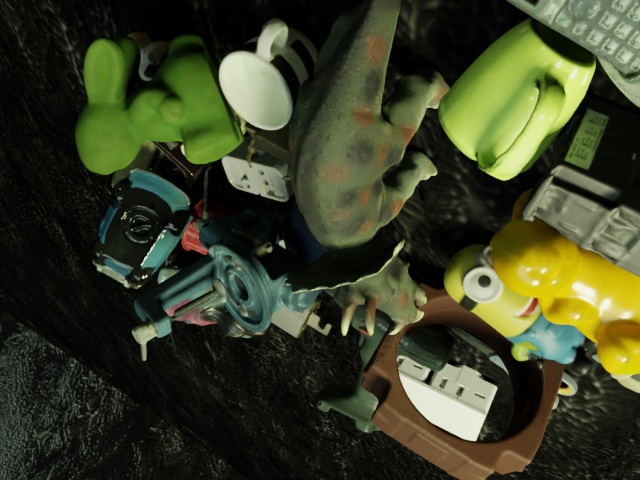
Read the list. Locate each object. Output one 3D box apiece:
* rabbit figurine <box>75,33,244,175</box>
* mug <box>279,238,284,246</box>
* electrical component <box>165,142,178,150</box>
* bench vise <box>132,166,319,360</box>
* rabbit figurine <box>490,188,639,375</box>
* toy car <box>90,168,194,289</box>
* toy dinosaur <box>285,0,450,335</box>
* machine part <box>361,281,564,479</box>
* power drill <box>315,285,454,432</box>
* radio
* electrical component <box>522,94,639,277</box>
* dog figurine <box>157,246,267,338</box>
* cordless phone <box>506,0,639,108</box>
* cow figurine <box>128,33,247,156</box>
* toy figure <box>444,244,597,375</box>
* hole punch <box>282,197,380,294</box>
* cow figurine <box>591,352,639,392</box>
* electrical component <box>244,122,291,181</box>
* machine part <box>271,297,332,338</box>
[{"bbox_3d":[-0.185,-0.135,0.564,0.121,0.170,0.159,-109,-3,-69],"label":"rabbit figurine"},{"bbox_3d":[-0.078,0.037,0.820,0.109,0.081,0.107,24,164,-25],"label":"mug"},{"bbox_3d":[-0.204,-0.168,0.704,0.021,0.063,0.094,-19,108,54],"label":"electrical component"},{"bbox_3d":[-0.130,0.042,0.658,0.224,0.240,0.128,39,142,26],"label":"bench vise"},{"bbox_3d":[0.218,0.017,0.468,0.173,0.162,0.121,13,120,-26],"label":"rabbit figurine"},{"bbox_3d":[-0.243,-0.017,0.757,0.109,0.161,0.103,28,-171,-2],"label":"toy car"},{"bbox_3d":[0.028,-0.071,0.496,0.131,0.192,0.404,16,143,26],"label":"toy dinosaur"},{"bbox_3d":[0.166,0.162,0.641,0.201,0.201,0.087,29,150,12],"label":"machine part"},{"bbox_3d":[0.062,0.158,0.784,0.232,0.086,0.207,24,102,15],"label":"power drill"},{"bbox_3d":[-0.242,-0.105,0.812,0.131,0.073,0.229,41,147,-7],"label":"radio"},{"bbox_3d":[0.239,-0.038,0.408,0.134,0.115,0.058,30,148,14],"label":"electrical component"},{"bbox_3d":[-0.192,0.103,0.996,0.219,0.192,0.108,17,110,-13],"label":"dog figurine"},{"bbox_3d":[0.185,-0.180,0.317,0.184,0.089,0.146,36,147,10],"label":"cordless phone"},{"bbox_3d":[-0.165,-0.183,0.650,0.098,0.068,0.167,-11,128,42],"label":"cow figurine"},{"bbox_3d":[0.220,0.077,0.599,0.180,0.082,0.089,37,145,-4],"label":"toy figure"},{"bbox_3d":[-0.001,-0.002,0.705,0.116,0.092,0.142,38,151,5],"label":"hole punch"},{"bbox_3d":[0.351,0.100,0.501,0.127,0.085,0.194,30,149,1],"label":"cow figurine"},{"bbox_3d":[-0.040,-0.114,0.612,0.102,0.078,0.045,25,157,14],"label":"electrical component"},{"bbox_3d":[-0.088,0.090,0.904,0.243,0.079,0.079,30,146,9],"label":"machine part"}]
